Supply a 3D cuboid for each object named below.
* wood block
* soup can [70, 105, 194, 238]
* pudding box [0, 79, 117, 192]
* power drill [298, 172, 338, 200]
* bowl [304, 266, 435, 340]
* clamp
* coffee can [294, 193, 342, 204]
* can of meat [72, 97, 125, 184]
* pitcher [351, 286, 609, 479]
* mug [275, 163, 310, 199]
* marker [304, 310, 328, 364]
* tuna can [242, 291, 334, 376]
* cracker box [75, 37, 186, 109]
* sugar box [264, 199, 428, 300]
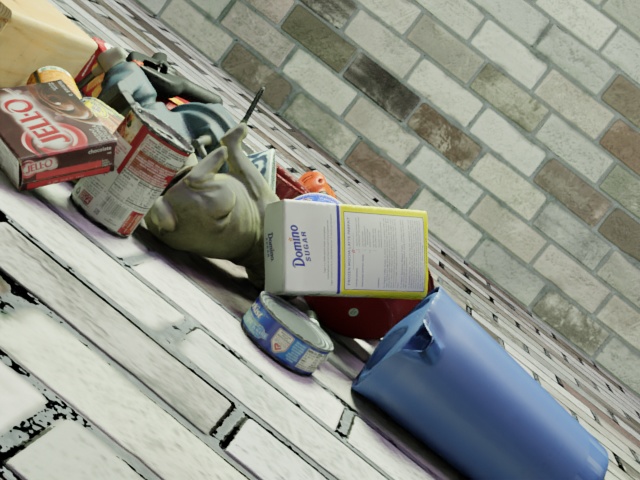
[{"bbox_3d":[-0.340,-0.221,1.165,0.091,0.090,0.206,40,9,9],"label":"wood block"},{"bbox_3d":[-0.171,-0.061,0.969,0.068,0.102,0.068,37,9,-7],"label":"soup can"},{"bbox_3d":[-0.242,-0.093,0.926,0.089,0.039,0.114,-16,43,-35],"label":"pudding box"},{"bbox_3d":[0.040,0.008,1.548,0.184,0.057,0.188,58,-3,-41],"label":"power drill"},{"bbox_3d":[0.043,0.060,1.181,0.162,0.162,0.055,36,45,-13],"label":"bowl"},{"bbox_3d":[-0.206,-0.213,1.362,0.120,0.039,0.171,35,10,24],"label":"clamp"},{"bbox_3d":[-0.009,0.002,1.307,0.103,0.103,0.140,37,9,-4],"label":"coffee can"},{"bbox_3d":[-0.210,-0.087,1.042,0.102,0.057,0.084,36,19,-17],"label":"can of meat"},{"bbox_3d":[0.159,0.171,1.059,0.243,0.145,0.149,42,33,1],"label":"pitcher"},{"bbox_3d":[-0.080,-0.062,1.418,0.117,0.081,0.093,36,9,-17],"label":"mug"},{"bbox_3d":[-0.007,0.098,1.090,0.020,0.020,0.121,36,9,-13],"label":"marker"},{"bbox_3d":[-0.031,0.087,0.993,0.086,0.034,0.086,37,9,-7],"label":"tuna can"},{"bbox_3d":[-0.232,-0.180,1.447,0.164,0.072,0.214,29,12,-37],"label":"cracker box"},{"bbox_3d":[0.028,0.012,1.077,0.175,0.093,0.048,4,-8,-30],"label":"sugar box"}]
